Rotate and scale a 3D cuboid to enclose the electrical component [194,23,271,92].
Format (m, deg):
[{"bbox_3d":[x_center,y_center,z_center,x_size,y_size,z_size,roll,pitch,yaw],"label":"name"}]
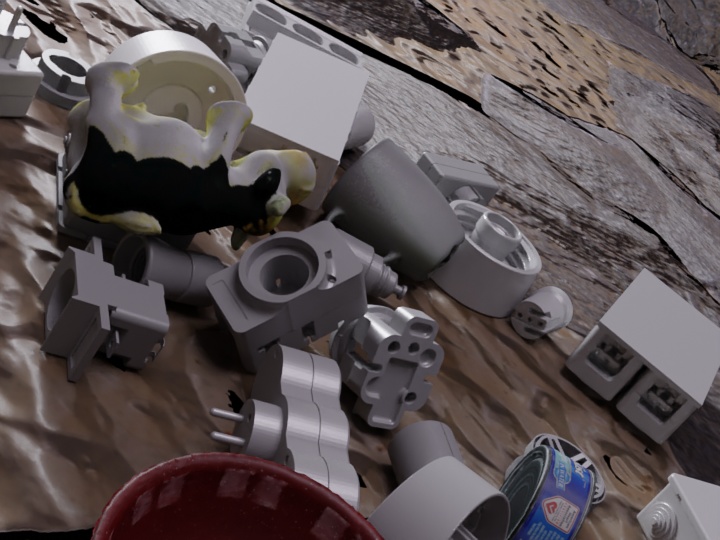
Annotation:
[{"bbox_3d":[-0.112,-0.189,0.982,0.057,0.058,0.078,4,41,-41],"label":"electrical component"}]

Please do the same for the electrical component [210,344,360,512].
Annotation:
[{"bbox_3d":[-0.049,0.094,0.600,0.074,0.052,0.138,18,31,-20],"label":"electrical component"}]

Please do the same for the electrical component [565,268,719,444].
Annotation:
[{"bbox_3d":[0.262,0.075,0.973,0.105,0.060,0.186,41,27,11],"label":"electrical component"}]

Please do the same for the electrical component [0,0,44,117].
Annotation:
[{"bbox_3d":[-0.254,-0.156,0.746,0.065,0.076,0.047,47,29,22],"label":"electrical component"}]

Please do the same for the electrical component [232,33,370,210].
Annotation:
[{"bbox_3d":[-0.055,-0.123,0.896,0.089,0.061,0.150,23,38,-6],"label":"electrical component"}]

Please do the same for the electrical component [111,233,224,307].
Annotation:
[{"bbox_3d":[-0.119,0.002,0.684,0.065,0.044,0.044,14,33,-44],"label":"electrical component"}]

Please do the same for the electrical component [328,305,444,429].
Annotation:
[{"bbox_3d":[0.014,0.057,0.714,0.058,0.078,0.057,15,12,-34],"label":"electrical component"}]

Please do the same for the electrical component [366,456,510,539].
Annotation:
[{"bbox_3d":[0.037,0.150,0.564,0.064,0.099,0.099,41,27,25],"label":"electrical component"}]

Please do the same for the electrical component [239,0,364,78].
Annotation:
[{"bbox_3d":[-0.065,-0.209,1.060,0.121,0.063,0.078,25,28,-18],"label":"electrical component"}]

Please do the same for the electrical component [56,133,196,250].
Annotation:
[{"bbox_3d":[-0.154,-0.056,0.728,0.100,0.048,0.099,19,31,-28],"label":"electrical component"}]

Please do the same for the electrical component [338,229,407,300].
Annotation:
[{"bbox_3d":[0.000,0.000,0.821,0.078,0.040,0.040,28,28,-14],"label":"electrical component"}]

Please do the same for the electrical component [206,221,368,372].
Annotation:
[{"bbox_3d":[-0.046,0.014,0.680,0.089,0.055,0.050,-27,56,-14],"label":"electrical component"}]

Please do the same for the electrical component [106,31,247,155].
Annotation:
[{"bbox_3d":[-0.143,-0.123,0.791,0.108,0.108,0.060,16,26,-33],"label":"electrical component"}]

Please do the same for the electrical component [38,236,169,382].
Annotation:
[{"bbox_3d":[-0.145,0.025,0.616,0.064,0.042,0.081,20,31,-30],"label":"electrical component"}]

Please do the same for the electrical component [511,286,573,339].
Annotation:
[{"bbox_3d":[0.158,0.038,0.940,0.040,0.040,0.046,45,34,19],"label":"electrical component"}]

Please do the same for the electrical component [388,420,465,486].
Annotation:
[{"bbox_3d":[0.047,0.135,0.652,0.043,0.043,0.081,19,31,-29],"label":"electrical component"}]

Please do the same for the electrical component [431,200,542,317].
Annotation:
[{"bbox_3d":[0.110,-0.017,0.951,0.108,0.060,0.108,27,28,-16],"label":"electrical component"}]

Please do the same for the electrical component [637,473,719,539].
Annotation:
[{"bbox_3d":[0.258,0.203,0.775,0.100,0.048,0.099,19,31,-28],"label":"electrical component"}]

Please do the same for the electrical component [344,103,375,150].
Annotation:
[{"bbox_3d":[-0.023,-0.132,1.006,0.043,0.043,0.081,42,28,13],"label":"electrical component"}]

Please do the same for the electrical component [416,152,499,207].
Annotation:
[{"bbox_3d":[0.095,-0.066,1.028,0.083,0.047,0.075,7,38,-43],"label":"electrical component"}]
